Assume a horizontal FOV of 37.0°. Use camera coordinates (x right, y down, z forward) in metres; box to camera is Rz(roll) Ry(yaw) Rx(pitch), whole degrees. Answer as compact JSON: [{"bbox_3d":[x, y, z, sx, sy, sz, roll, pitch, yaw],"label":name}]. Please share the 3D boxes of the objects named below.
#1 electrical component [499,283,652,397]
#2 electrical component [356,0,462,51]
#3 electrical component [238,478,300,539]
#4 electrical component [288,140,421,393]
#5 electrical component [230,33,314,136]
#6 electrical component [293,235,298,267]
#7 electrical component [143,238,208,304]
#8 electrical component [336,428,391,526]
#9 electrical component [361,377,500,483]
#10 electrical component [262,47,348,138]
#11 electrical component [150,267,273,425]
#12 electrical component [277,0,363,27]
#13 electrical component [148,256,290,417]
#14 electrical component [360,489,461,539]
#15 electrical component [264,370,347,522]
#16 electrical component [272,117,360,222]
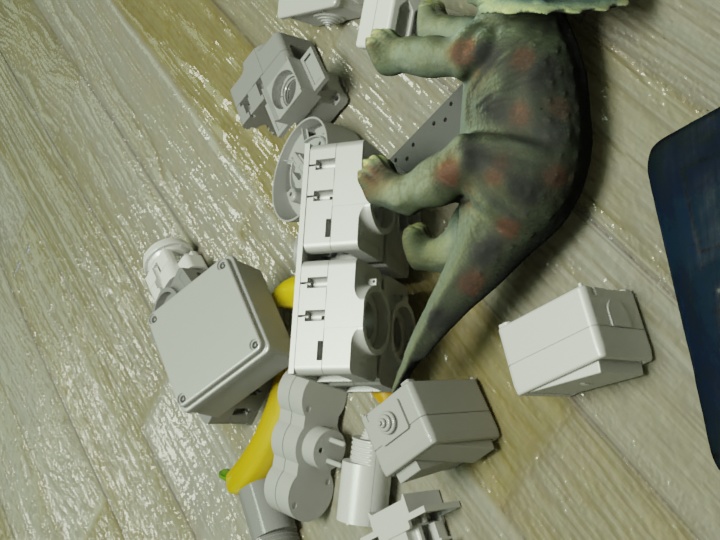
[{"bbox_3d":[0.147,0.057,0.759,0.096,0.062,0.061,-33,61,41],"label":"electrical component"},{"bbox_3d":[0.031,-0.203,0.911,0.076,0.083,0.047,15,96,48],"label":"electrical component"},{"bbox_3d":[-0.082,0.240,1.007,0.043,0.043,0.081,-44,54,36],"label":"electrical component"},{"bbox_3d":[0.000,0.000,0.873,0.060,0.105,0.186,-3,74,25],"label":"electrical component"},{"bbox_3d":[-0.082,-0.185,1.061,0.089,0.050,0.055,-44,54,35],"label":"electrical component"},{"bbox_3d":[-0.031,-0.020,0.986,0.081,0.043,0.043,3,87,49],"label":"electrical component"},{"bbox_3d":[-0.201,0.003,1.165,0.078,0.058,0.057,-53,52,30],"label":"electrical component"},{"bbox_3d":[0.005,0.174,0.917,0.043,0.043,0.081,4,87,49],"label":"electrical component"},{"bbox_3d":[0.052,0.124,0.831,0.062,0.096,0.061,-43,58,36],"label":"electrical component"},{"bbox_3d":[-0.050,-0.164,1.011,0.081,0.064,0.042,-46,54,35],"label":"electrical component"},{"bbox_3d":[-0.152,0.076,1.094,0.150,0.062,0.089,48,120,41],"label":"electrical component"},{"bbox_3d":[-0.029,-0.280,1.015,0.100,0.048,0.099,3,87,49],"label":"electrical component"},{"bbox_3d":[-0.128,0.062,0.993,0.109,0.056,0.108,-37,59,18],"label":"electrical component"},{"bbox_3d":[0.044,0.217,0.869,0.081,0.042,0.063,-38,60,40],"label":"electrical component"},{"bbox_3d":[-0.038,0.157,0.962,0.074,0.052,0.138,10,92,48],"label":"electrical component"},{"bbox_3d":[-0.041,-0.090,0.991,0.099,0.064,0.099,-8,79,48],"label":"electrical component"}]
